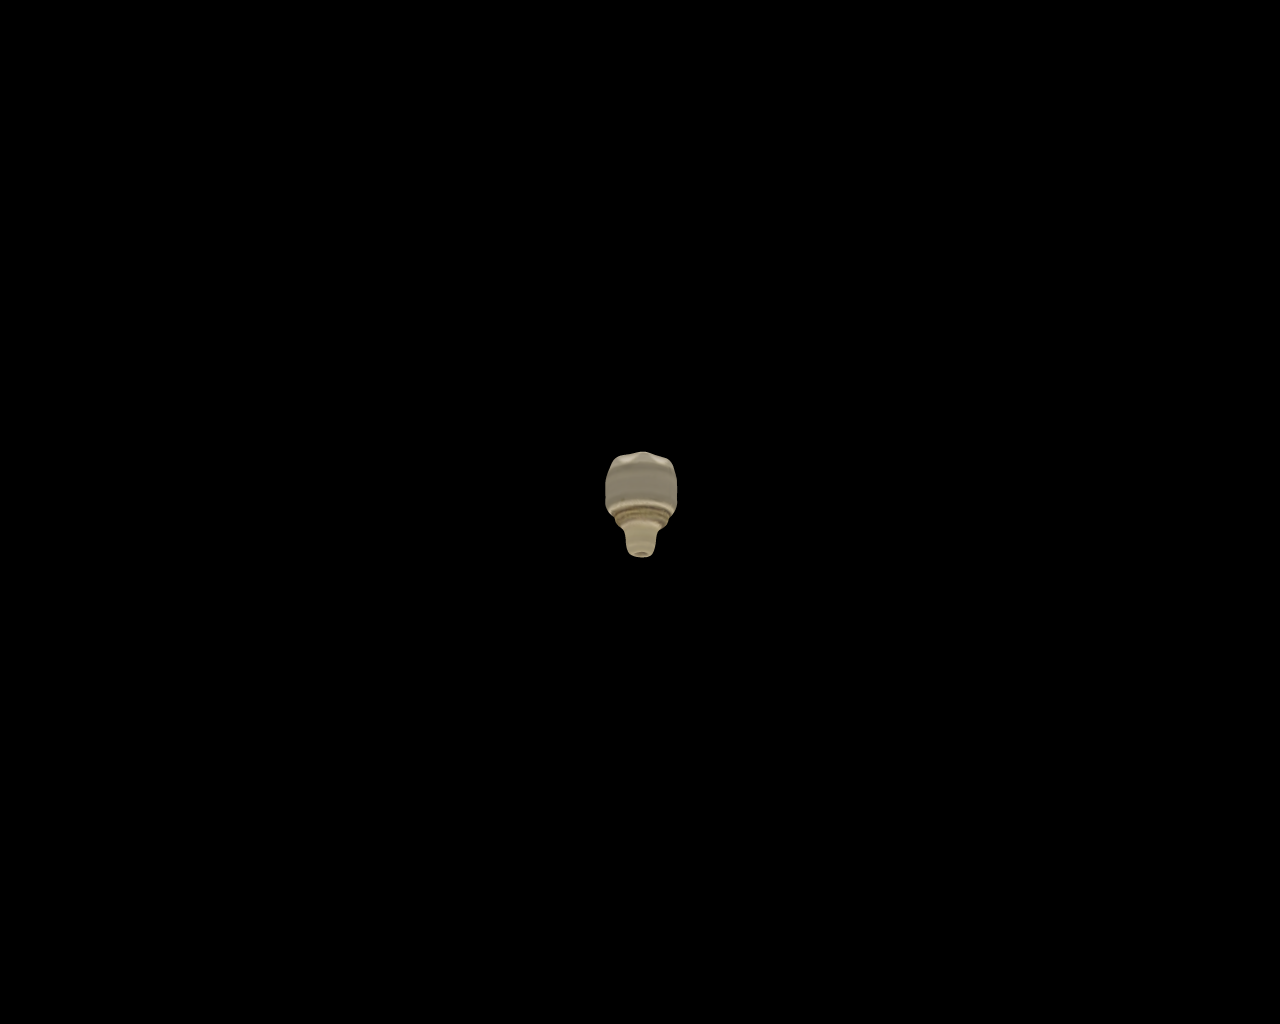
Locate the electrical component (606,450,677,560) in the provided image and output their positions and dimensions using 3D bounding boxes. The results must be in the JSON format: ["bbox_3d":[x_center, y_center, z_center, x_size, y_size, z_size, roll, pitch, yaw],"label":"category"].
[{"bbox_3d":[0.001,-0.003,0.650,0.043,0.062,0.043,0,-20,0],"label":"electrical component"}]
